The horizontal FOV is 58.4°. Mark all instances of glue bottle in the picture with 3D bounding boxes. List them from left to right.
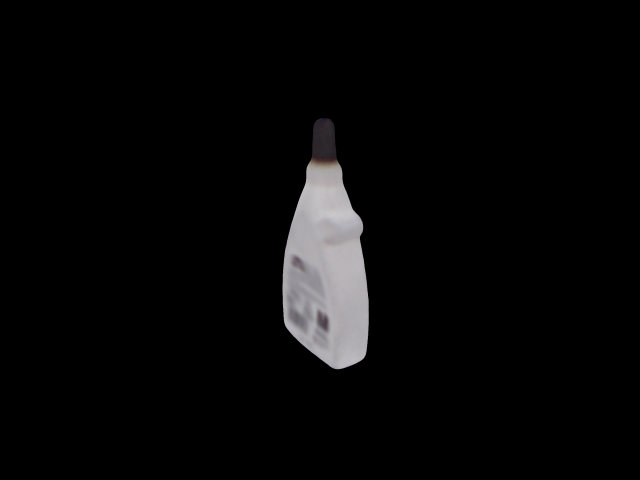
[{"bbox_3d":[0.004,0.001,0.400,0.037,0.173,0.077,-18,32,-31],"label":"glue bottle"}]
